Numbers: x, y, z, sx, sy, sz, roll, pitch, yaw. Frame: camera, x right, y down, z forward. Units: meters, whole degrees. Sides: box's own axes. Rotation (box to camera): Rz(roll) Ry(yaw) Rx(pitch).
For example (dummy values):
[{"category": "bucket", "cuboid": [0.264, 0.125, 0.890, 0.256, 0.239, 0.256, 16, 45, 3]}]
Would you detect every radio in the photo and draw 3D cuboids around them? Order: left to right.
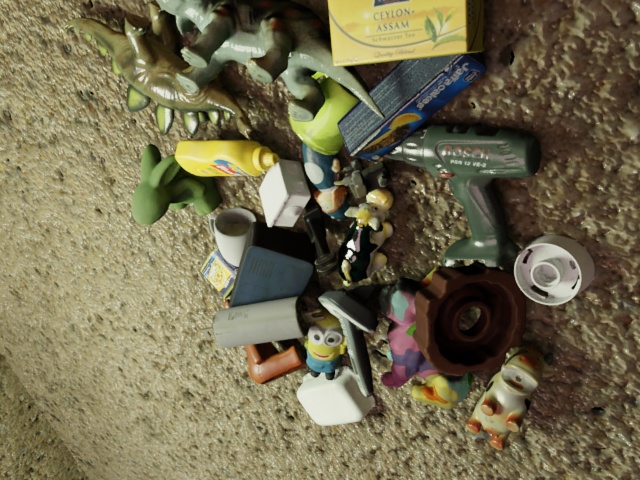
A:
[{"category": "radio", "cuboid": [-0.095, 0.078, 1.039, 0.131, 0.073, 0.229, 14, 134, -10]}]

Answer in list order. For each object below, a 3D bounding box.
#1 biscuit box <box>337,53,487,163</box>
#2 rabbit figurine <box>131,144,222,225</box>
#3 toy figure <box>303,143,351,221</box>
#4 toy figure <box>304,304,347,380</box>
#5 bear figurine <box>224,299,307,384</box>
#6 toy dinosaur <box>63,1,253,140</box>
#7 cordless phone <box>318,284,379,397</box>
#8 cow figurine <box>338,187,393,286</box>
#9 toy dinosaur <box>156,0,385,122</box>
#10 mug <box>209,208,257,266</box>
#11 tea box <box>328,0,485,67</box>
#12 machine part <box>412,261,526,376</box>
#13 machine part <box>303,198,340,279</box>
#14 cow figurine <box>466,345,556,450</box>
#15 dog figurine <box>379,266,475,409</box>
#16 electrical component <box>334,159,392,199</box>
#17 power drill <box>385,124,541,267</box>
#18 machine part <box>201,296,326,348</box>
[{"category": "biscuit box", "cuboid": [0.117, -0.188, 0.712, 0.202, 0.059, 0.063, -38, 60, 34]}, {"category": "rabbit figurine", "cuboid": [-0.282, -0.097, 1.019, 0.121, 0.170, 0.158, 21, 130, 22]}, {"category": "toy figure", "cuboid": [0.012, -0.096, 0.891, 0.064, 0.058, 0.154, -134, 24, -63]}, {"category": "toy figure", "cuboid": [0.010, 0.204, 1.075, 0.082, 0.089, 0.180, -7, 135, -9]}, {"category": "bear figurine", "cuboid": [-0.124, 0.206, 1.169, 0.120, 0.132, 0.196, 77, 170, -69]}, {"category": "toy dinosaur", "cuboid": [-0.292, -0.302, 0.939, 0.472, 0.105, 0.198, 39, 138, 14]}, {"category": "cordless phone", "cuboid": [0.061, 0.172, 0.939, 0.146, 0.089, 0.184, 142, 116, -80]}, {"category": "cow figurine", "cuboid": [0.069, -0.006, 0.880, 0.068, 0.098, 0.167, 28, 132, 26]}, {"category": "toy dinosaur", "cuboid": [-0.075, -0.286, 0.756, 0.405, 0.192, 0.131, 20, 163, 9]}, {"category": "mug", "cuboid": [-0.175, -0.002, 1.071, 0.110, 0.081, 0.107, 21, 138, 19]}, {"category": "tea box", "cuboid": [0.098, -0.257, 0.620, 0.170, 0.068, 0.098, 4, 109, 34]}, {"category": "machine part", "cuboid": [0.224, 0.117, 0.811, 0.056, 0.179, 0.179, -129, 15, -71]}, {"category": "machine part", "cuboid": [-0.002, -0.003, 0.913, 0.039, 0.139, 0.084, -12, 141, -6]}, {"category": "cow figurine", "cuboid": [0.312, 0.245, 0.872, 0.086, 0.127, 0.194, 27, 145, 20]}, {"category": "dog figurine", "cuboid": [0.183, 0.157, 0.900, 0.192, 0.108, 0.219, 19, 122, 14]}, {"category": "electrical component", "cuboid": [0.067, -0.097, 0.826, 0.078, 0.102, 0.045, -26, 107, 18]}, {"category": "power drill", "cuboid": [0.197, -0.067, 0.768, 0.232, 0.086, 0.207, 1, 112, 37]}, {"category": "machine part", "cuboid": [-0.110, 0.154, 1.007, 0.243, 0.079, 0.079, -10, 115, 15]}]
